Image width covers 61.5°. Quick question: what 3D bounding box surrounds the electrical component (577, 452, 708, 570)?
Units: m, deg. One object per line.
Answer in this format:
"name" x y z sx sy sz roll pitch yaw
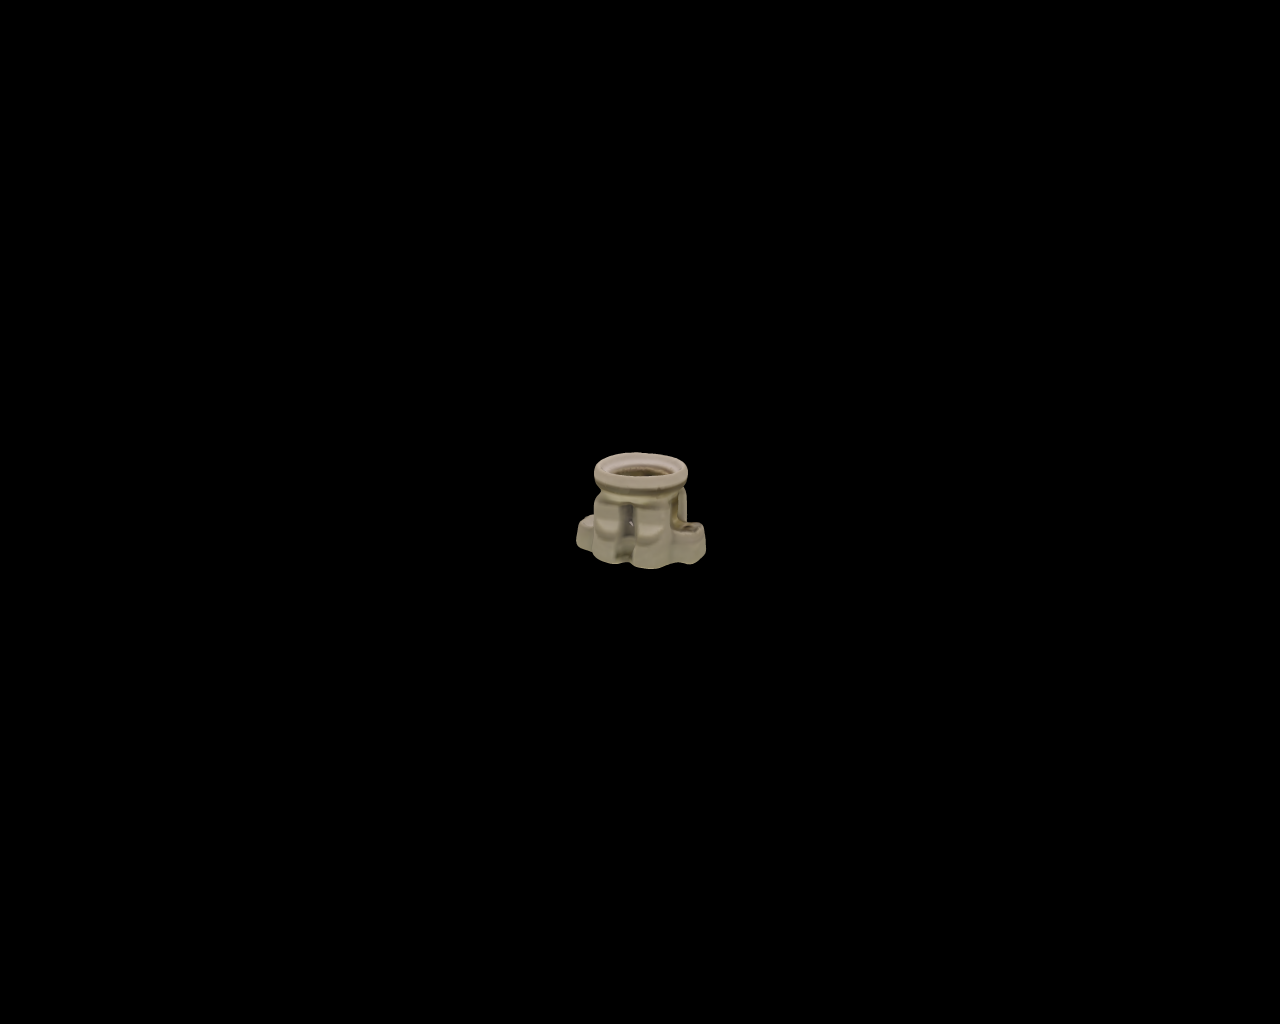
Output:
"electrical component" 0.001 -0.003 0.650 0.078 0.056 0.058 7 20 20
